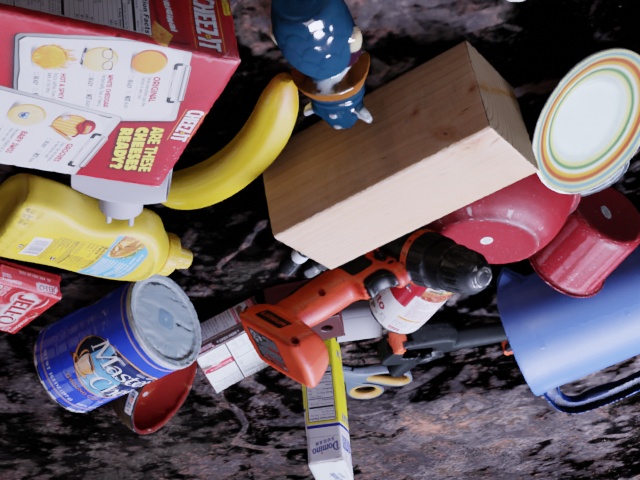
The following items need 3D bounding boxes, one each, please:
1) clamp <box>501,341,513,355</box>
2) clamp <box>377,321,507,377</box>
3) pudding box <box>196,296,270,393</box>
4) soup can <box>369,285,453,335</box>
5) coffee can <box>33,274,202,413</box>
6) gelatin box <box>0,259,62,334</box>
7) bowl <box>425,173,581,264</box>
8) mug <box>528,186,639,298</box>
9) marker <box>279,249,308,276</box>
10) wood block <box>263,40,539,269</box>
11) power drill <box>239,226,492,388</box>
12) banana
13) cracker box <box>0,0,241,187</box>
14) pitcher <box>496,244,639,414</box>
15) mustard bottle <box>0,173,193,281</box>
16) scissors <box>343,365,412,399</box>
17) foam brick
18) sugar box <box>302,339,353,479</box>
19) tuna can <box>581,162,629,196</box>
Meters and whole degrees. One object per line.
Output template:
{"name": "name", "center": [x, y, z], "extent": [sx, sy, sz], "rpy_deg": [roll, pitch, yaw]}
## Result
{"name": "clamp", "center": [0.308, 0.106, 1.301], "extent": [0.172, 0.039, 0.120], "rpy_deg": [-22, 142, 28]}
{"name": "clamp", "center": [0.116, 0.127, 1.247], "extent": [0.165, 0.036, 0.209], "rpy_deg": [-25, 162, 27]}
{"name": "pudding box", "center": [-0.095, 0.118, 1.187], "extent": [0.090, 0.039, 0.113], "rpy_deg": [-28, 152, -6]}
{"name": "soup can", "center": [0.101, 0.047, 1.114], "extent": [0.068, 0.068, 0.102], "rpy_deg": [5, 148, -23]}
{"name": "coffee can", "center": [-0.207, 0.106, 1.092], "extent": [0.140, 0.103, 0.102], "rpy_deg": [-26, 146, 27]}
{"name": "gelatin box", "center": [-0.309, 0.057, 1.051], "extent": [0.089, 0.030, 0.073], "rpy_deg": [-32, 143, 34]}
{"name": "bowl", "center": [0.157, -0.022, 0.983], "extent": [0.162, 0.055, 0.162], "rpy_deg": [7, 154, 3]}
{"name": "mug", "center": [0.272, -0.007, 1.061], "extent": [0.117, 0.093, 0.082], "rpy_deg": [-26, 159, -39]}
{"name": "marker", "center": [-0.007, 0.001, 1.053], "extent": [0.020, 0.020, 0.121], "rpy_deg": [10, 145, -29]}
{"name": "wood block", "center": [0.062, -0.066, 0.890], "extent": [0.206, 0.090, 0.090], "rpy_deg": [-27, 146, 26]}
{"name": "power drill", "center": [0.037, 0.051, 0.944], "extent": [0.187, 0.185, 0.057], "rpy_deg": [-34, 117, -23]}
{"name": "banana", "center": [-0.077, -0.071, 0.893], "extent": [0.198, 0.037, 0.069], "rpy_deg": [-30, 144, 31]}
{"name": "cracker box", "center": [-0.187, -0.121, 0.747], "extent": [0.213, 0.072, 0.164], "rpy_deg": [7, 147, -28]}
{"name": "pitcher", "center": [0.325, 0.080, 1.163], "extent": [0.243, 0.145, 0.149], "rpy_deg": [-22, 145, 14]}
{"name": "mustard bottle", "center": [-0.198, -0.003, 0.954], "extent": [0.191, 0.058, 0.096], "rpy_deg": [17, 143, -36]}
{"name": "scissors", "center": [0.021, 0.177, 1.361], "extent": [0.201, 0.016, 0.096], "rpy_deg": [7, 146, -25]}
{"name": "foam brick", "center": [-0.017, 0.077, 1.147], "extent": [0.078, 0.051, 0.053], "rpy_deg": [-12, 149, 4]}
{"name": "sugar box", "center": [0.007, 0.184, 1.210], "extent": [0.048, 0.176, 0.093], "rpy_deg": [-11, 149, 4]}
{"name": "tuna can", "center": [0.238, -0.074, 0.978], "extent": [0.086, 0.034, 0.086], "rpy_deg": [-7, 150, -4]}
